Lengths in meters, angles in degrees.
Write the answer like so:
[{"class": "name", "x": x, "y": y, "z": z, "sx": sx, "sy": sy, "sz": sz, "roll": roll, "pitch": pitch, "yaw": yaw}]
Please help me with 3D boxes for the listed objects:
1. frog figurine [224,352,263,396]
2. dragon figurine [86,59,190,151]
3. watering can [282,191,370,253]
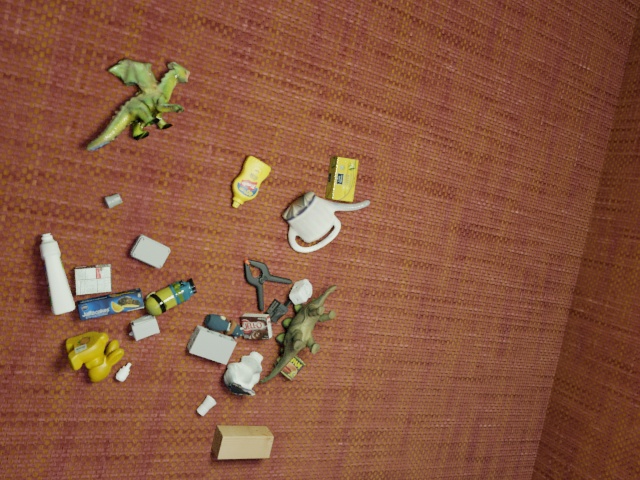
[{"class": "frog figurine", "x": -0.288, "y": 0.498, "z": 1.950, "sx": 0.136, "sy": 0.120, "sz": 0.163, "roll": 27, "pitch": 49, "yaw": -18}, {"class": "dragon figurine", "x": -0.601, "y": -0.465, "z": 1.676, "sx": 0.414, "sy": 0.121, "sz": 0.243, "roll": -27, "pitch": 91, "yaw": -22}, {"class": "watering can", "x": 0.006, "y": -0.100, "z": 1.978, "sx": 0.347, "sy": 0.106, "sz": 0.221, "roll": -40, "pitch": 115, "yaw": 5}]
